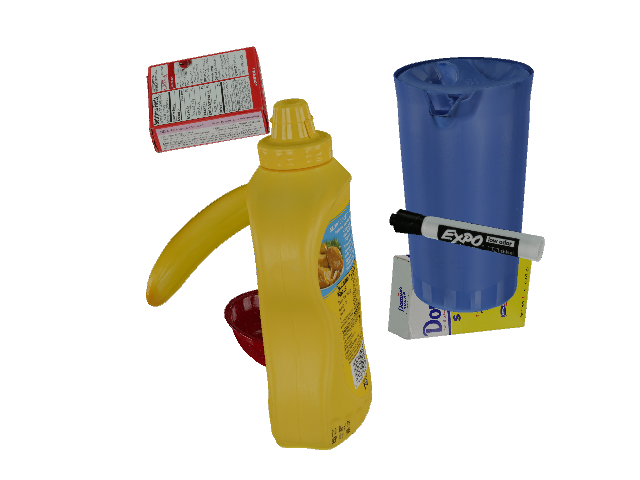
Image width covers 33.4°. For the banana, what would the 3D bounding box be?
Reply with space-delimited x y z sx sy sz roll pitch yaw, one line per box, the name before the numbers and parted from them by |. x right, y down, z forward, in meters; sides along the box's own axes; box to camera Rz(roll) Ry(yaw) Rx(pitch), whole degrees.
banana | -0.094 -0.006 1.014 0.198 0.069 0.037 -33 41 2

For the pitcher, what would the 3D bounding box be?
pitcher | 0.147 -0.060 1.074 0.149 0.243 0.145 -13 24 -21

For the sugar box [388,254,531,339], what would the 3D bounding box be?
sugar box | 0.165 0.061 1.251 0.175 0.093 0.048 -4 14 -33

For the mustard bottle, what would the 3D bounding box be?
mustard bottle | -0.007 0.015 0.607 0.058 0.191 0.096 1 20 17

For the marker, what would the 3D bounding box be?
marker | 0.110 -0.005 0.815 0.121 0.020 0.020 12 5 25

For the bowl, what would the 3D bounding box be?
bowl | -0.042 0.118 1.344 0.162 0.055 0.162 5 23 -2

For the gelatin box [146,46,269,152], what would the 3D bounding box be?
gelatin box | -0.087 -0.108 0.818 0.089 0.073 0.030 -11 -40 1
